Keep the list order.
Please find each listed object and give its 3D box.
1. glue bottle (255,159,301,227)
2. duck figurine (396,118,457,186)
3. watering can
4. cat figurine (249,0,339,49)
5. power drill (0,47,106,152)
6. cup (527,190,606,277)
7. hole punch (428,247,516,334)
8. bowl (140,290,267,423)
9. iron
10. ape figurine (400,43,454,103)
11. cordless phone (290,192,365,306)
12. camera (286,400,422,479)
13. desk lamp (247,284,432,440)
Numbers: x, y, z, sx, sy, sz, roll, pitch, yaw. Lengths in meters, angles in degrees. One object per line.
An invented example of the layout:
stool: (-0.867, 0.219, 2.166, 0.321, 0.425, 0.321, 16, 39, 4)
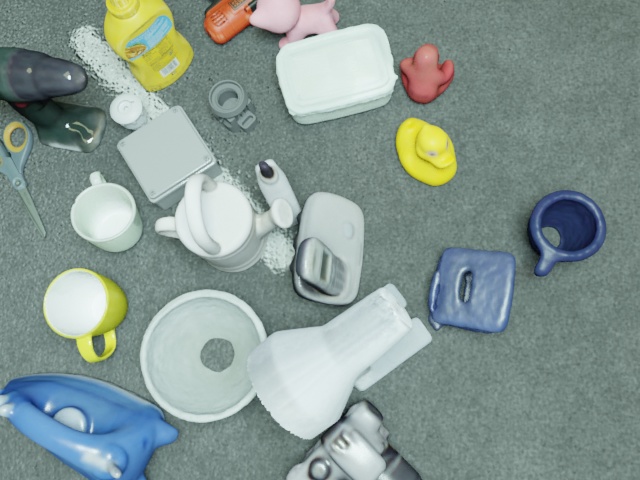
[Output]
glue bottle: (-0.059, -0.070, 0.748, 0.037, 0.173, 0.078, -28, 77, -2)
duck figurine: (0.149, -0.132, 0.790, 0.077, 0.086, 0.104, -34, 77, -3)
watering can: (-0.125, -0.026, 0.733, 0.173, 0.194, 0.101, -26, 77, -1)
cat figurine: (-0.036, -0.330, 0.832, 0.127, 0.118, 0.067, -7, 77, 3)
power drill: (-0.383, -0.195, 0.783, 0.229, 0.208, 0.076, 9, 78, 7)
cup: (0.303, 0.002, 0.744, 0.091, 0.095, 0.118, 30, 82, 10)
hole punch: (0.194, 0.067, 0.740, 0.101, 0.091, 0.109, 10, 79, 7)
bowl: (-0.144, 0.152, 0.756, 0.167, 0.075, 0.167, -1, 78, 4)
iron: (-0.320, 0.234, 0.718, 0.258, 0.141, 0.119, 22, 80, 9)
ape figurine: (0.150, -0.243, 0.811, 0.077, 0.092, 0.076, 23, 80, 9)
cordless phone: (0.007, 0.003, 0.721, 0.094, 0.185, 0.147, 3, 78, 5)
camera: (0.050, 0.289, 0.698, 0.136, 0.101, 0.143, 43, 84, 12)
desk lamp: (0.031, 0.128, 0.677, 0.203, 0.213, 0.118, -36, 77, -4)
